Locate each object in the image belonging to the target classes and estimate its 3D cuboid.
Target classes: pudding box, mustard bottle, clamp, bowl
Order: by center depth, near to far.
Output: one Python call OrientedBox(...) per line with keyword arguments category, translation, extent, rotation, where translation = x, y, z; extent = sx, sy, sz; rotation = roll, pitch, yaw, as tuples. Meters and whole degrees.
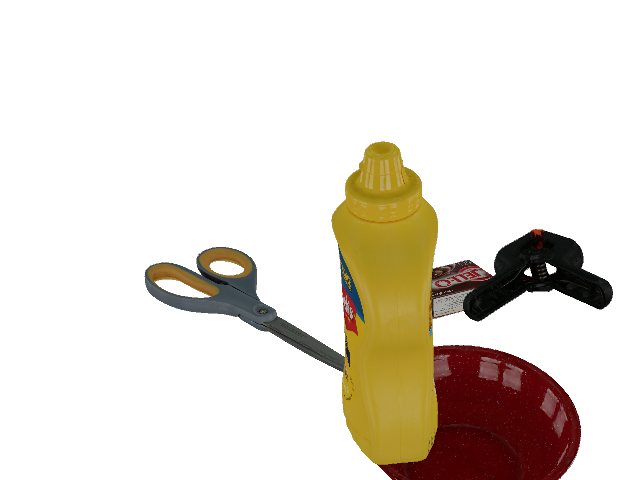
OrientedBox(category="mustard bottle", translation=(0.038, 0.030, 0.610), extent=(0.058, 0.192, 0.096), rotation=(-4, 35, -1))
OrientedBox(category="bowl", translation=(0.107, 0.149, 0.788), extent=(0.162, 0.055, 0.162), rotation=(-1, 36, 0))
OrientedBox(category="clamp", translation=(0.200, 0.027, 0.934), extent=(0.120, 0.039, 0.171), rotation=(2, 22, 21))
OrientedBox(category="pudding box", translation=(0.189, 0.069, 1.534), extent=(0.113, 0.039, 0.090), rotation=(-15, 23, -18))

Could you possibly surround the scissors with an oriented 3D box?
OrientedBox(category="scissors", translation=(-0.040, 0.047, 0.809), extent=(0.202, 0.016, 0.096), rotation=(17, 32, 23))
